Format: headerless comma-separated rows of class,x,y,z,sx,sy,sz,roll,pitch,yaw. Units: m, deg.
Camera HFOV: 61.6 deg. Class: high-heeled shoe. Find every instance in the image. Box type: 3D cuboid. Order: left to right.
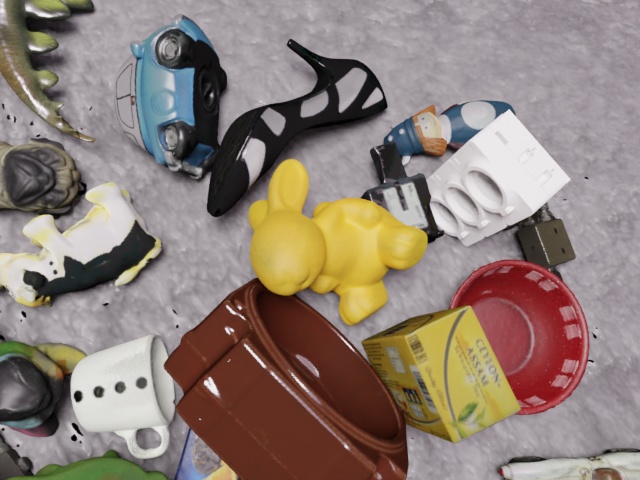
high-heeled shoe,-0.018,-0.106,0.590,0.145,0.086,0.248,33,73,-25

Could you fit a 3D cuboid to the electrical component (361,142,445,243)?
electrical component,0.083,-0.046,0.607,0.075,0.047,0.119,-20,81,-13

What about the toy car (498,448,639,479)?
toy car,0.282,0.264,0.565,0.202,0.056,0.073,-1,78,-9

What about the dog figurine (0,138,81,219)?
dog figurine,-0.352,-0.097,0.539,0.190,0.121,0.172,-10,83,-25

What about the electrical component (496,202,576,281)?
electrical component,0.252,0.006,0.626,0.078,0.045,0.102,-17,83,-40

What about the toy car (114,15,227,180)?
toy car,-0.164,-0.147,0.574,0.103,0.109,0.161,1,89,14

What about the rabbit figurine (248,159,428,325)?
rabbit figurine,-0.001,-0.002,0.517,0.173,0.122,0.162,-12,59,-51

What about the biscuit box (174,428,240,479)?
biscuit box,-0.109,0.237,0.510,0.063,0.059,0.202,16,76,-5

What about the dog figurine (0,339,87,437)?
dog figurine,-0.337,0.109,0.489,0.219,0.192,0.108,32,69,-36

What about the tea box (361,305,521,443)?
tea box,0.104,0.124,0.511,0.068,0.169,0.098,-22,83,-11

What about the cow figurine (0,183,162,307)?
cow figurine,-0.249,0.021,0.536,0.167,0.068,0.098,-34,91,-13

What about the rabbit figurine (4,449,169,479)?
rabbit figurine,-0.219,0.244,0.454,0.170,0.159,0.121,-35,85,28

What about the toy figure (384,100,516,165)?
toy figure,0.151,-0.131,0.634,0.154,0.057,0.064,-11,42,-9

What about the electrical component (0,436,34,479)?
electrical component,-0.302,0.230,0.503,0.063,0.021,0.094,-38,85,-15

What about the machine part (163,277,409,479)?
machine part,-0.018,0.130,0.469,0.201,0.201,0.087,44,100,3

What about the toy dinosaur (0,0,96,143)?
toy dinosaur,-0.353,-0.315,0.575,0.199,0.105,0.471,-12,84,-14
